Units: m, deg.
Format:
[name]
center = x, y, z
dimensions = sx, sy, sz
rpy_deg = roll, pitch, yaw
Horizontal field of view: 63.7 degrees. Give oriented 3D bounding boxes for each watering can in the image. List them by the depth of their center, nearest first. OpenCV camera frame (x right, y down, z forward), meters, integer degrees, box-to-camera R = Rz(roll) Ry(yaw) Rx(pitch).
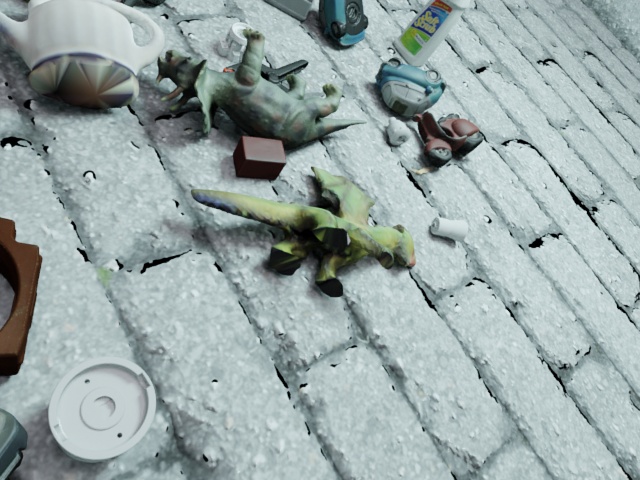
[watering can]
center = -0.419, -0.313, 0.809
dimensions = 0.348, 0.102, 0.229
rpy_deg = -3, 60, -27

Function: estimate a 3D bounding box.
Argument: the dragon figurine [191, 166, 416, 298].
[dragon figurine]
center = 0.003, -0.044, 0.881
dimensions = 0.408, 0.120, 0.248
rpy_deg = 29, 32, -11
